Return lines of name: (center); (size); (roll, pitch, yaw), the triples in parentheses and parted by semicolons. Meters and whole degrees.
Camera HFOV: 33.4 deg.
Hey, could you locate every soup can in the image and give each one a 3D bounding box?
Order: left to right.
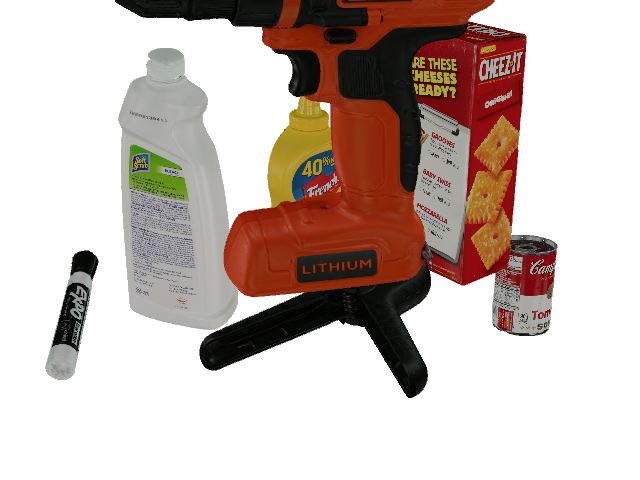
soup can: (0.235, 0.052, 1.233); (0.068, 0.102, 0.068); (1, 17, -1)

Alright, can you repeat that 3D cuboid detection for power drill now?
power drill: (-0.008, -0.065, 0.514); (0.184, 0.188, 0.057); (-4, 33, -13)

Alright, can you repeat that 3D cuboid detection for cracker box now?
cracker box: (0.096, -0.089, 0.950); (0.071, 0.214, 0.164); (-18, 30, -36)

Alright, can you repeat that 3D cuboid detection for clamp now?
clamp: (0.015, 0.045, 0.790); (0.165, 0.036, 0.209); (2, 28, 17)

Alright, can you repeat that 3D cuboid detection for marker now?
marker: (-0.171, 0.048, 0.740); (0.020, 0.020, 0.121); (0, 38, -2)

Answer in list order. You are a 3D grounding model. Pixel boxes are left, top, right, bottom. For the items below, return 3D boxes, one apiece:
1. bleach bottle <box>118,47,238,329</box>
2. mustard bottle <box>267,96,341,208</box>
bleach bottle: (-0.124, -0.044, 0.934); (0.103, 0.251, 0.068); (11, 33, 12)
mustard bottle: (-0.013, -0.061, 1.120); (0.096, 0.192, 0.058); (-20, 31, -39)
